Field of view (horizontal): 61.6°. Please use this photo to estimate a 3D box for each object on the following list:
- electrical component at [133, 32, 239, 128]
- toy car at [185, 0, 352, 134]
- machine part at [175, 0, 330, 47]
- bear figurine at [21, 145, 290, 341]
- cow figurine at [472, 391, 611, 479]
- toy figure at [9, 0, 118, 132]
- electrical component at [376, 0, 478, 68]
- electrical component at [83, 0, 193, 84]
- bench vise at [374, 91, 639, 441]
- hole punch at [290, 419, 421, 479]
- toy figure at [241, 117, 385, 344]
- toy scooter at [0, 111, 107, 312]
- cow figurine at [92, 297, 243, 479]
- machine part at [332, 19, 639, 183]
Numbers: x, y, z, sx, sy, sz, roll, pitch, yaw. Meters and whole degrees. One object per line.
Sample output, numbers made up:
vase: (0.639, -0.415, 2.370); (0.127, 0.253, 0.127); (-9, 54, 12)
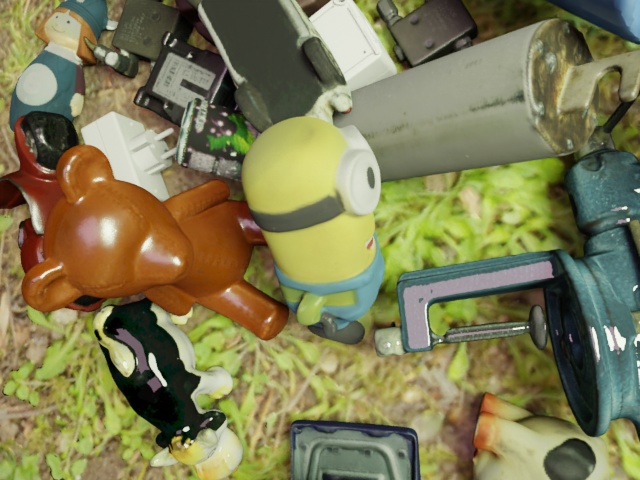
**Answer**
electrical component: (-0.095, -0.123, 0.474); (0.119, 0.047, 0.074); (33, 98, 16)
toy car: (-0.046, -0.158, 0.399); (0.073, 0.056, 0.202); (-31, 79, 14)
machine part: (-0.052, -0.251, 0.462); (0.180, 0.056, 0.179); (0, 88, 16)
bear figurine: (-0.097, 0.008, 0.392); (0.132, 0.195, 0.120); (18, 90, 15)
cow figurine: (0.152, 0.220, 0.372); (0.127, 0.085, 0.194); (12, 90, 23)
toy figure: (-0.247, -0.168, 0.516); (0.064, 0.058, 0.154); (22, 94, -26)
electrical component: (0.089, -0.167, 0.435); (0.063, 0.021, 0.094); (-32, 80, 13)
electrical component: (-0.167, -0.194, 0.497); (0.078, 0.045, 0.102); (29, 96, 16)
bench vise: (0.153, 0.031, 0.361); (0.241, 0.128, 0.223); (-10, 80, 12)
hole punch: (0.023, 0.206, 0.416); (0.142, 0.092, 0.115); (-2, 117, 14)
toy figure: (0.000, 0.001, 0.377); (0.089, 0.179, 0.082); (-17, 44, -13)
toy scooter: (-0.256, -0.019, 0.500); (0.135, 0.075, 0.183); (-12, 96, 35)
cow figurine: (-0.122, 0.125, 0.445); (0.068, 0.098, 0.167); (-33, 79, 7)
machine part: (0.086, -0.083, 0.361); (0.243, 0.079, 0.079); (-3, 86, 54)
